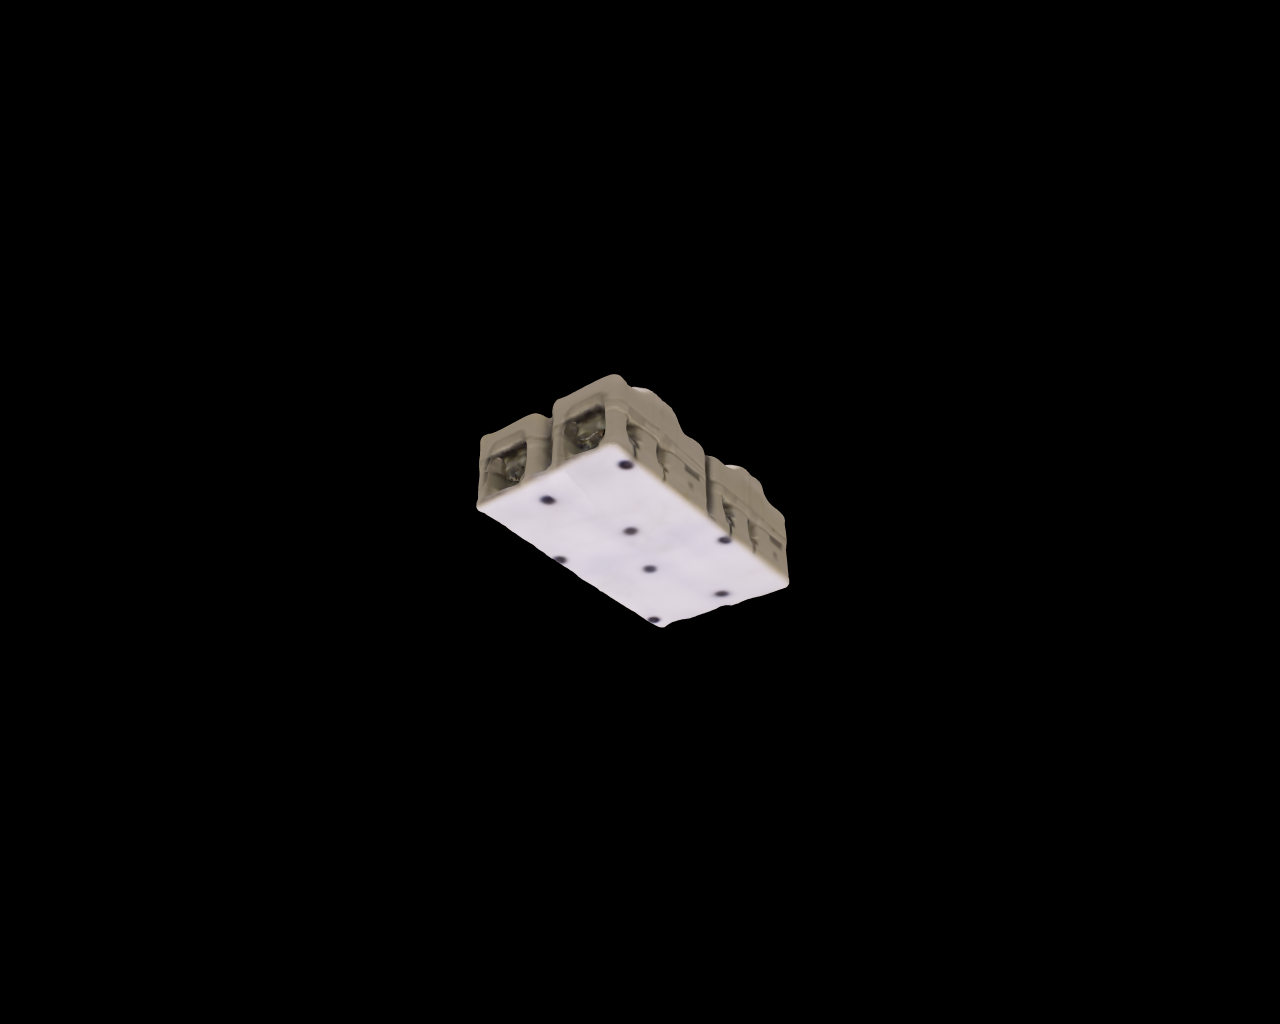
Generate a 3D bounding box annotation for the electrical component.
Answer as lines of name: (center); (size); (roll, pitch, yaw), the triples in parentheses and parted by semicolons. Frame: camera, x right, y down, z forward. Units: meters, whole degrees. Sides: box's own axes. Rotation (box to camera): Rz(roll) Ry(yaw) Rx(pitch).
electrical component: (0.001, -0.003, 0.650); (0.105, 0.060, 0.186); (-22, -39, 30)
